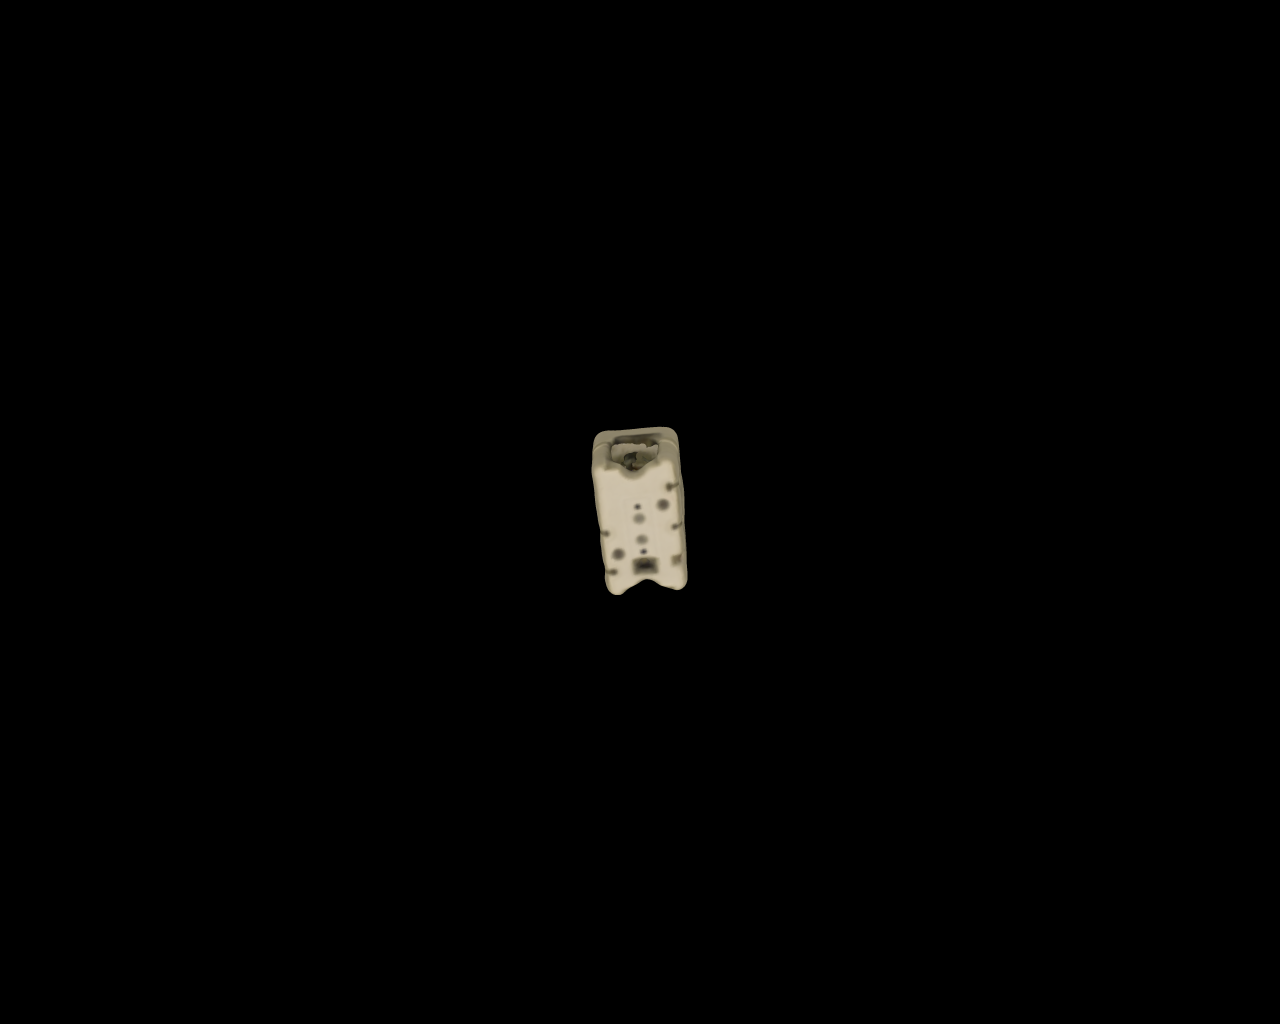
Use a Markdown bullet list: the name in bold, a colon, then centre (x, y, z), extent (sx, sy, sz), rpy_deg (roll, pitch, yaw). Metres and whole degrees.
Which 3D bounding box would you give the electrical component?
- **electrical component**: centre (0.001, -0.003, 0.650), extent (0.050, 0.089, 0.056), rpy_deg (-4, 28, 2)
